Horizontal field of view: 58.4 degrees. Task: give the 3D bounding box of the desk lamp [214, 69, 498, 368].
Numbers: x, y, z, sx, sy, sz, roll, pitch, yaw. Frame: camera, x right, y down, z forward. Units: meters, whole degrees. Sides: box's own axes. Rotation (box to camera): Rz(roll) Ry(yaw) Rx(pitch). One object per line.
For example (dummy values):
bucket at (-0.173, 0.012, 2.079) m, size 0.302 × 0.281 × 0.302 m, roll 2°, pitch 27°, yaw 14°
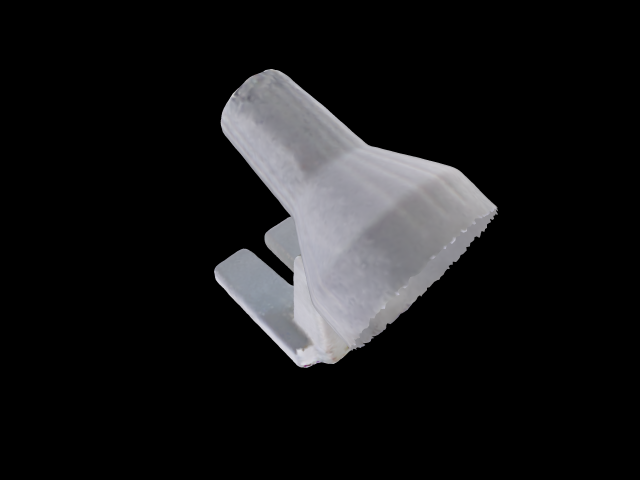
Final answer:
desk lamp at (0.004, 0.001, 0.400) m, size 0.118 × 0.214 × 0.202 m, roll -36°, pitch 58°, yaw -27°
